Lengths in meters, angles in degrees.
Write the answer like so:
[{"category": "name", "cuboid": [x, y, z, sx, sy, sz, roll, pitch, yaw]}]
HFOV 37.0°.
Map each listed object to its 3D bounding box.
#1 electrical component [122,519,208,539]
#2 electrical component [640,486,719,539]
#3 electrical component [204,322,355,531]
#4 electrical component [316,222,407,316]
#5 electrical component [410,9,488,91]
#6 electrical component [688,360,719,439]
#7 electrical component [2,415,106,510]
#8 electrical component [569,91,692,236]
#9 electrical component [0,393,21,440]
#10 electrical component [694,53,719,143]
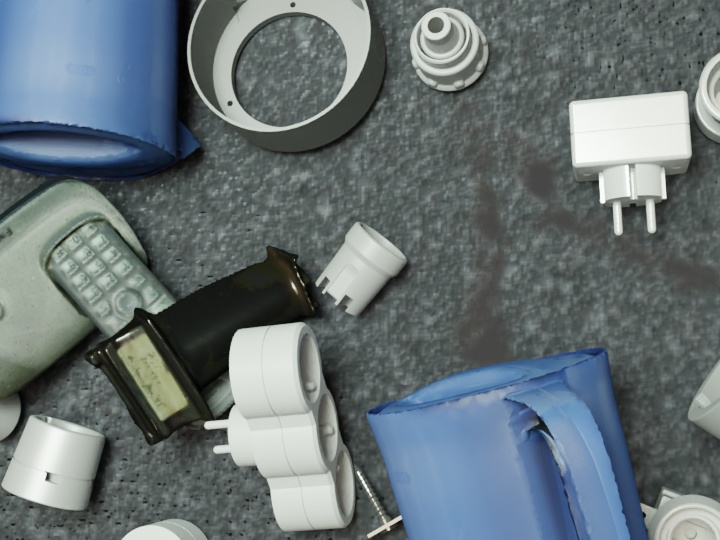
[{"category": "electrical component", "cuboid": [-0.160, 0.208, 0.659, 0.138, 0.074, 0.052, -39, 76, 6]}, {"category": "electrical component", "cuboid": [0.183, 0.147, 0.592, 0.066, 0.055, 0.048, 20, 89, 15]}, {"category": "electrical component", "cuboid": [-0.054, 0.096, 0.630, 0.074, 0.052, 0.138, -7, 120, 13]}, {"category": "electrical component", "cuboid": [0.000, 0.000, 0.663, 0.040, 0.040, 0.046, 41, 100, 15]}, {"category": "electrical component", "cuboid": [0.051, -0.138, 0.654, 0.048, 0.062, 0.048, -2, 83, 14]}, {"category": "electrical component", "cuboid": [0.232, 0.057, 0.567, 0.060, 0.108, 0.108, 39, 94, 9]}, {"category": "electrical component", "cuboid": [-0.194, 0.122, 0.688, 0.055, 0.055, 0.047, 16, 84, 15]}, {"category": "electrical component", "cuboid": [0.158, -0.058, 0.627, 0.066, 0.047, 0.076, -4, 83, 13]}, {"category": "electrical component", "cuboid": [-0.257, 0.087, 0.698, 0.040, 0.078, 0.040, -8, 70, 23]}, {"category": "electrical component", "cuboid": [0.215, -0.098, 0.613, 0.045, 0.055, 0.045, -2, 83, 13]}]
